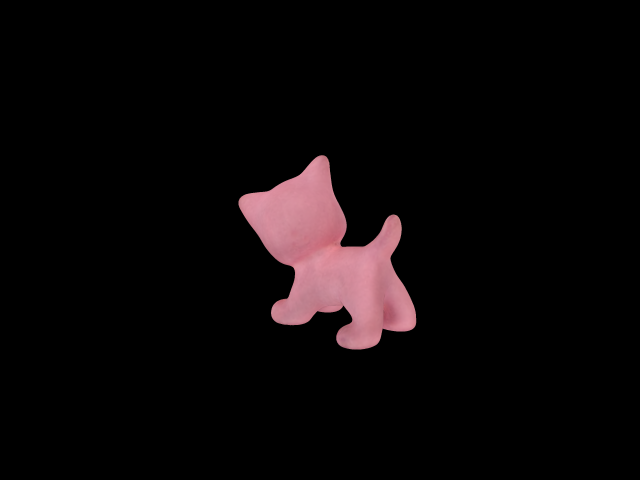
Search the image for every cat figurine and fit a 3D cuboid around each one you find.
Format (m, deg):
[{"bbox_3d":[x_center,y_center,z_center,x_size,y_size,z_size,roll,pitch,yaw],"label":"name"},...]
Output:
[{"bbox_3d":[0.004,0.001,0.400,0.127,0.118,0.067,11,17,38],"label":"cat figurine"}]
